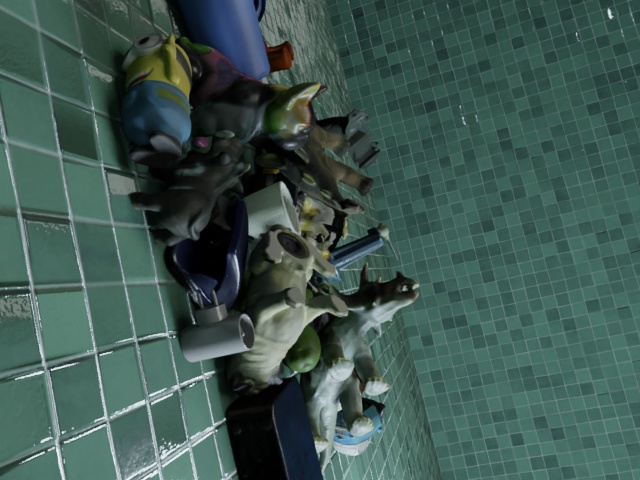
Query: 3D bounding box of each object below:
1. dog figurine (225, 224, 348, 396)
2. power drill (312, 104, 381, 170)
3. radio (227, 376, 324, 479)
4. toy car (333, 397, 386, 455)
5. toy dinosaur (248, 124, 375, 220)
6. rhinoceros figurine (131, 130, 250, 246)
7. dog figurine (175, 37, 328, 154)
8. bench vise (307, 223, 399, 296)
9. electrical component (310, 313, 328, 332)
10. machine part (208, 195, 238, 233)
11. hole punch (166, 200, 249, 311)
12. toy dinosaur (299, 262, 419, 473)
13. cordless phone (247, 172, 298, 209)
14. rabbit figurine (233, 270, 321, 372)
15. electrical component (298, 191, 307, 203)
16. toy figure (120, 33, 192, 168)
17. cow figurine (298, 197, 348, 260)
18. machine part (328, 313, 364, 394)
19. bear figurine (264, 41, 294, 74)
[{"bbox_3d":[-0.076,0.094,0.720,0.121,0.190,0.172,25,32,-31],"label":"dog figurine"},{"bbox_3d":[0.020,-0.194,1.082,0.208,0.086,0.231,22,-37,47],"label":"power drill"},{"bbox_3d":[-0.052,0.316,0.733,0.131,0.073,0.229,-1,75,-76],"label":"radio"},{"bbox_3d":[0.069,0.385,1.099,0.161,0.109,0.102,-5,97,-68],"label":"toy car"},{"bbox_3d":[-0.045,-0.172,0.921,0.198,0.105,0.472,27,17,-37],"label":"toy dinosaur"},{"bbox_3d":[-0.149,-0.072,0.660,0.190,0.112,0.073,-73,144,-52],"label":"rhinoceros figurine"},{"bbox_3d":[-0.104,-0.208,0.758,0.108,0.219,0.191,-52,127,-78],"label":"dog figurine"},{"bbox_3d":[0.029,0.036,1.041,0.128,0.241,0.224,64,0,-13],"label":"bench vise"},{"bbox_3d":[-0.021,0.155,1.021,0.047,0.075,0.119,58,26,-54],"label":"electrical component"},{"bbox_3d":[-0.143,-0.034,0.805,0.138,0.039,0.084,40,42,-70],"label":"machine part"},{"bbox_3d":[-0.128,0.021,0.700,0.142,0.092,0.115,-95,168,-49],"label":"hole punch"},{"bbox_3d":[0.024,0.217,0.903,0.192,0.131,0.404,-103,-149,-54],"label":"toy dinosaur"},{"bbox_3d":[-0.080,-0.021,0.988,0.147,0.089,0.184,-89,177,-50],"label":"cordless phone"},{"bbox_3d":[-0.060,0.123,0.820,0.159,0.121,0.170,105,-38,-74],"label":"rabbit figurine"},{"bbox_3d":[-0.049,-0.071,1.213,0.078,0.045,0.102,59,20,-54],"label":"electrical component"},{"bbox_3d":[-0.194,-0.165,0.642,0.089,0.082,0.180,75,2,-62],"label":"toy figure"},{"bbox_3d":[-0.003,-0.001,0.926,0.167,0.098,0.068,-79,-173,-53],"label":"cow figurine"},{"bbox_3d":[0.037,0.231,1.161,0.201,0.087,0.201,3,71,-77],"label":"machine part"},{"bbox_3d":[-0.137,-0.430,1.063,0.120,0.132,0.195,-86,164,-64],"label":"bear figurine"}]
